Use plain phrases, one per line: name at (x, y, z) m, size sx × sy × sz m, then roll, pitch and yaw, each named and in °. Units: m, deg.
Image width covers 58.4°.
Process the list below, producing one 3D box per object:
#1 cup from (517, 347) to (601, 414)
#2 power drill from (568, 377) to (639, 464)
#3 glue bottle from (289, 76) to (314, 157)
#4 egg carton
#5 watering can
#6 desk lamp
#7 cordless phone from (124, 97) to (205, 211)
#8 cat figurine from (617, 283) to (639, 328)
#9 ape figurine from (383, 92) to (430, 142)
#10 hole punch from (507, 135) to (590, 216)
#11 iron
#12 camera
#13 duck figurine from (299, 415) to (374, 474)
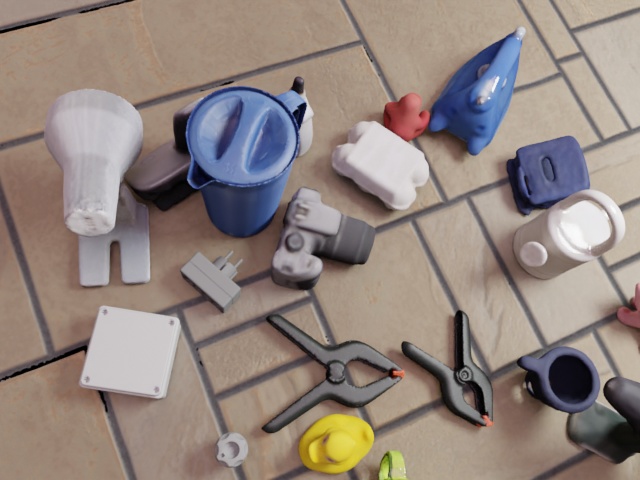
cup at (0.329, 0.202, 0.836) m, size 0.118 × 0.095 × 0.092 m, roll 22°, pitch 71°, yaw -1°
power drill at (0.436, 0.257, 0.776) m, size 0.229 × 0.208 × 0.076 m, roll 27°, pitch 71°, yaw 0°
glue bottle at (-0.039, -0.192, 0.860) m, size 0.037 × 0.173 × 0.078 m, roll -41°, pitch 82°, yaw -18°
egg carton at (0.097, -0.119, 0.913) m, size 0.150 × 0.069 × 0.107 m, roll 33°, pitch 71°, yaw 2°
watering can at (0.374, -0.006, 0.856) m, size 0.101 × 0.194 × 0.173 m, roll 40°, pitch 71°, yaw 5°
desk lamp at (-0.286, -0.061, 0.758) m, size 0.118 × 0.213 × 0.203 m, roll -5°, pitch 74°, yaw -10°
cordless phone at (-0.211, -0.131, 0.807) m, size 0.148 × 0.185 × 0.094 m, roll -39°, pitch 82°, yaw -18°
cat figurine at (0.527, 0.114, 0.883) m, size 0.067 × 0.117 × 0.128 m, roll -32°, pitch 80°, yaw -16°
ape figurine at (0.143, -0.207, 0.936) m, size 0.078 × 0.092 × 0.076 m, roll 32°, pitch 71°, yaw 2°
hole punch at (0.373, -0.107, 0.942) m, size 0.101 × 0.091 × 0.108 m, roll -7°, pitch 74°, yaw -11°
iron at (0.287, -0.276, 0.954) m, size 0.118 × 0.141 × 0.258 m, roll 31°, pitch 71°, yaw 2°
camera at (0.008, 0.003, 0.844) m, size 0.137 × 0.100 × 0.143 m, roll 16°, pitch 71°, yaw -3°
duck figurine at (0.026, 0.275, 0.770) m, size 0.105 × 0.086 × 0.077 m, roll -13°, pitch 75°, yaw -12°
